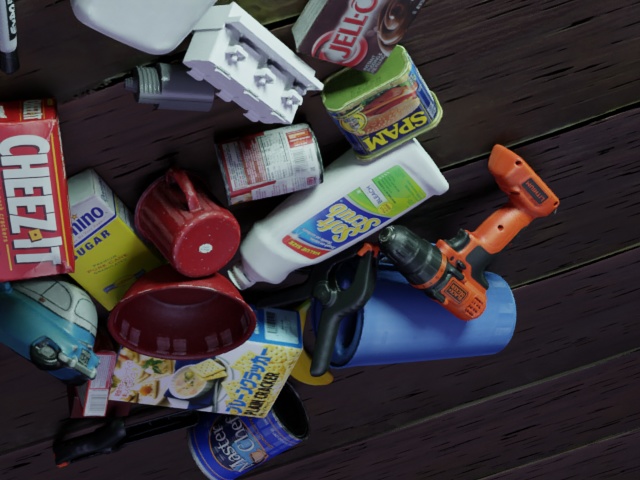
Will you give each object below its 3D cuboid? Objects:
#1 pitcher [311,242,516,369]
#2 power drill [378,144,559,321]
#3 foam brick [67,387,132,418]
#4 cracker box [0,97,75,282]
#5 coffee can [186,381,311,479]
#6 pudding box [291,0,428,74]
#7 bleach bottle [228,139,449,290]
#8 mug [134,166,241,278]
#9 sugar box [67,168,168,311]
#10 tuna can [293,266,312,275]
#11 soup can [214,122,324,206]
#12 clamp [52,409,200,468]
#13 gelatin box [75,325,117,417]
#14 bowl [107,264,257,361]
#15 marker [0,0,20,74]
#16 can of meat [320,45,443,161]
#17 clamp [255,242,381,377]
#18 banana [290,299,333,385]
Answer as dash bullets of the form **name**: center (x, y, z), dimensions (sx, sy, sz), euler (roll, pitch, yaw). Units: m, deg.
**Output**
- **pitcher**: center (0.123, 0.083, 1.328), dimensions (0.242, 0.145, 0.149), euler (2, 169, -27)
- **power drill**: center (0.171, -0.015, 1.219), dimensions (0.188, 0.057, 0.184), euler (-49, 129, 4)
- **foam brick**: center (-0.281, 0.192, 1.365), dimensions (0.078, 0.053, 0.051), euler (1, 139, -22)
- **cracker box**: center (-0.346, -0.038, 1.002), dimensions (0.213, 0.072, 0.164), euler (-6, 118, -11)
- **coffee can**: center (-0.099, 0.262, 1.477), dimensions (0.140, 0.103, 0.102), euler (-32, 139, 19)
- **pudding box**: center (0.038, -0.214, 0.994), dimensions (0.089, 0.039, 0.114), euler (10, 134, -29)
- **bleach bottle**: center (0.011, -0.024, 1.165), dimensions (0.251, 0.068, 0.102), euler (-36, 132, 10)
- **mug**: center (-0.136, -0.023, 1.112), dimensions (0.093, 0.082, 0.117), euler (-23, 133, -23)
- **sugar box**: center (-0.238, 0.004, 1.156), dimensions (0.093, 0.048, 0.176), euler (-25, 143, 10)
- **tuna can**: center (-0.008, 0.002, 1.246), dimensions (0.086, 0.034, 0.086), euler (-10, 142, -8)
- **soup can**: center (-0.053, -0.079, 1.103), dimensions (0.102, 0.068, 0.068), euler (-13, 142, -5)
- **clamp**: center (-0.277, 0.269, 1.451), dimensions (0.210, 0.036, 0.164), euler (-25, 163, 35)
- **gelatin box**: center (-0.270, 0.156, 1.285), dimensions (0.030, 0.073, 0.089), euler (5, 110, -24)
- **bowl**: center (-0.151, 0.072, 1.176), dimensions (0.162, 0.055, 0.162), euler (-3, 145, -2)
- **marker**: center (-0.273, -0.192, 0.924), dimensions (0.020, 0.020, 0.121), euler (-5, 141, -15)
- **can of meat**: center (0.061, -0.140, 1.081), dimensions (0.102, 0.057, 0.084), euler (-27, 139, 12)
- **clamp**: center (0.001, 0.060, 1.235), dimensions (0.171, 0.120, 0.039), euler (-56, 164, 14)
- **banana**: center (-0.024, 0.147, 1.416), dimensions (0.069, 0.037, 0.198), euler (-12, 142, -2)
